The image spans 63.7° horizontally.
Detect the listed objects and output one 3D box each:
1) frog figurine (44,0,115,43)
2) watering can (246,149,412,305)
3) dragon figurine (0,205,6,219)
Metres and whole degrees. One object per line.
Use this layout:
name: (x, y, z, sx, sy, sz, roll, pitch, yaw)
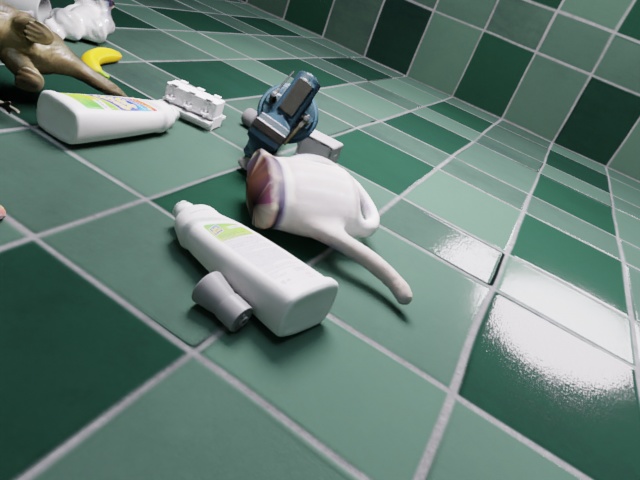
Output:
frog figurine: (-0.598, -0.535, 1.284, 0.137, 0.120, 0.162, 27, 62, -7)
watering can: (0.002, -0.040, 0.802, 0.224, 0.102, 0.355, 7, 37, -26)
dragon figurine: (-0.456, 0.013, 0.428, 0.244, 0.120, 0.415, 16, 21, 27)
